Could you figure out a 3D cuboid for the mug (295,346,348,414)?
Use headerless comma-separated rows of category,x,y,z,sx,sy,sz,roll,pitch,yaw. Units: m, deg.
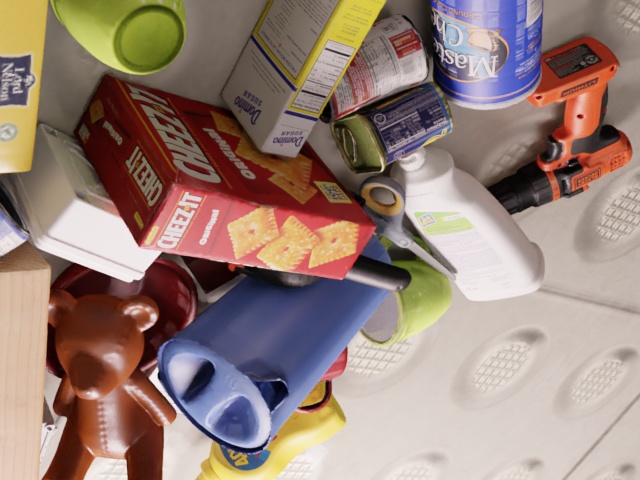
mug,-0.019,0.130,1.162,0.081,0.117,0.093,-11,171,-26

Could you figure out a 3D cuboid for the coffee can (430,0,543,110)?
coffee can,0.150,-0.204,0.965,0.102,0.103,0.140,-24,138,-13

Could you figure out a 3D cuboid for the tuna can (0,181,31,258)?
tuna can,-0.270,-0.029,0.859,0.033,0.086,0.086,-34,140,-5

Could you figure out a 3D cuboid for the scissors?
scissors,0.093,-0.013,1.113,0.201,0.016,0.096,25,142,-24

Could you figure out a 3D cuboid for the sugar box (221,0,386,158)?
sugar box,-0.014,-0.166,0.897,0.048,0.093,0.176,6,125,-38

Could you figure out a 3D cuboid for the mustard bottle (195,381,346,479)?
mustard bottle,-0.068,0.231,1.239,0.191,0.096,0.058,-38,141,3

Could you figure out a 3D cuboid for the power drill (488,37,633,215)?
power drill,0.254,-0.117,1.158,0.184,0.057,0.187,-25,141,-8

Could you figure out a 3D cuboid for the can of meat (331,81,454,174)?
can of meat,0.068,-0.106,1.008,0.083,0.102,0.057,-28,99,-14

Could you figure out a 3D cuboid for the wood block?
wood block,-0.293,0.107,0.923,0.090,0.091,0.206,-4,112,-32

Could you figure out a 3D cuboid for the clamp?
clamp,-0.007,0.001,1.007,0.171,0.120,0.039,3,128,-23

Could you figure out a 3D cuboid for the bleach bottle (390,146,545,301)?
bleach bottle,0.152,-0.026,1.144,0.103,0.068,0.250,-13,141,26

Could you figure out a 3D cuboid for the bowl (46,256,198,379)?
bowl,-0.200,0.062,1.016,0.162,0.055,0.162,-19,137,-19

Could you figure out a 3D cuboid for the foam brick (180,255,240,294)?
foam brick,-0.096,0.004,1.034,0.078,0.053,0.051,-31,139,-6

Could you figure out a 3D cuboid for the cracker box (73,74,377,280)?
cracker box,-0.079,-0.052,0.907,0.213,0.164,0.072,12,120,-41

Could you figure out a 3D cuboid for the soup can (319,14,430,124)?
soup can,0.039,-0.155,0.962,0.102,0.068,0.068,-25,139,-13

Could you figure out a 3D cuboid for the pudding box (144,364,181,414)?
pudding box,-0.149,0.134,1.135,0.089,0.039,0.114,15,121,-43

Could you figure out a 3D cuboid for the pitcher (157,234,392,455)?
pitcher,-0.041,0.082,1.043,0.242,0.149,0.145,-43,159,-39
